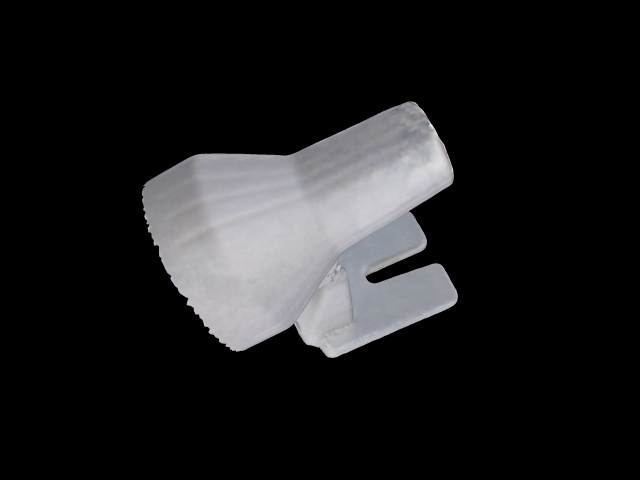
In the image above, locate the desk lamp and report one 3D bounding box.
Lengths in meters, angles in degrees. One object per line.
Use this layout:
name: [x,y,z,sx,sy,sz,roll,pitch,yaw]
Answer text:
desk lamp: [0.004,0.001,0.400,0.203,0.213,0.117,-22,65,-10]
